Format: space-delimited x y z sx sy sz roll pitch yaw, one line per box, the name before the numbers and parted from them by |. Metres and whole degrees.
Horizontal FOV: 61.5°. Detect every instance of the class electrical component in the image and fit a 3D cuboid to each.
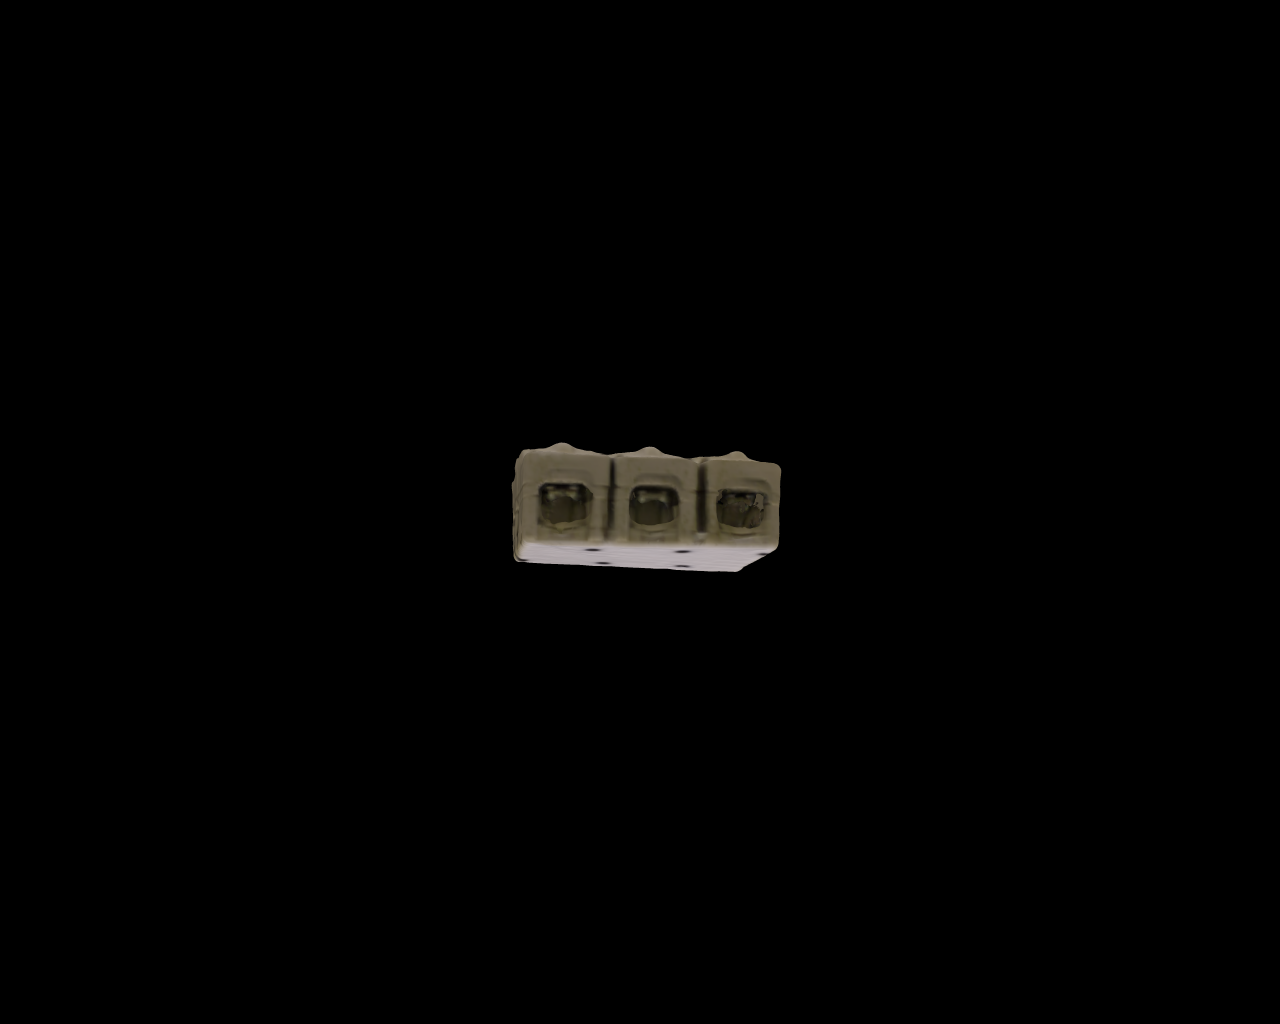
electrical component | 0.001 -0.003 0.650 0.150 0.061 0.089 2 -11 -12
